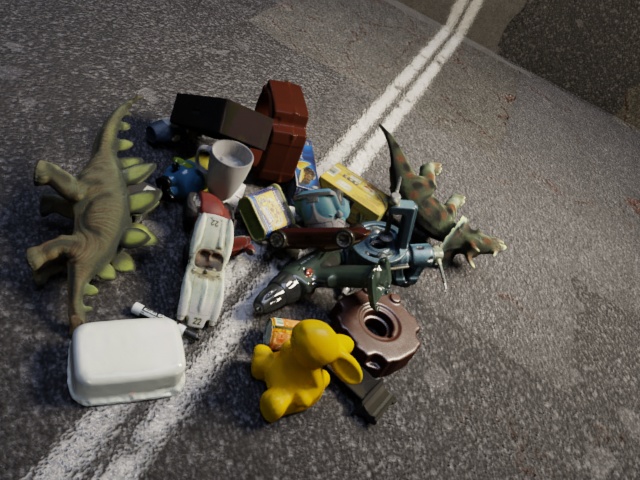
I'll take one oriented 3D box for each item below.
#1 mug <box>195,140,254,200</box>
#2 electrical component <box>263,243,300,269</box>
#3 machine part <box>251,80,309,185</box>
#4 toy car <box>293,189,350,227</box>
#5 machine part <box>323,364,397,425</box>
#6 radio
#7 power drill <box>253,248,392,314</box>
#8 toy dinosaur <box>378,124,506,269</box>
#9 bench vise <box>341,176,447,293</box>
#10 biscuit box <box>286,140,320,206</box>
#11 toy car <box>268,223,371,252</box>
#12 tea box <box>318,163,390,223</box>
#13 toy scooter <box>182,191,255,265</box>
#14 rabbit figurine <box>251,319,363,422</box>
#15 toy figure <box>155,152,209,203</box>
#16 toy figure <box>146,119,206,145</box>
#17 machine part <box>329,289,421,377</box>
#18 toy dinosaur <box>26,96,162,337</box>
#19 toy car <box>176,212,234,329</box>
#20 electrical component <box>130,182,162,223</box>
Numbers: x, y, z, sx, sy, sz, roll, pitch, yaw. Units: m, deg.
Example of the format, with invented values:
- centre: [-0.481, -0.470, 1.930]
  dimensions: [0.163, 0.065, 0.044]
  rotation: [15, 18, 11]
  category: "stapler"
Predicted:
- centre: [-0.196, -0.135, 1.059]
  dimensions: [0.109, 0.107, 0.081]
  rotation: [19, 42, -7]
  category: "mug"
- centre: [-0.073, 0.021, 1.098]
  dimensions: [0.063, 0.021, 0.094]
  rotation: [35, 40, 10]
  category: "electrical component"
- centre: [-0.101, -0.245, 1.231]
  dimensions: [0.087, 0.200, 0.202]
  rotation: [5, 45, -21]
  category: "machine part"
- centre: [0.007, -0.048, 1.150]
  dimensions: [0.109, 0.161, 0.103]
  rotation: [-4, 79, 16]
  category: "toy car"
- centre: [0.061, 0.244, 0.917]
  dimensions: [0.139, 0.039, 0.084]
  rotation: [43, 48, 17]
  category: "machine part"
- centre: [-0.210, -0.252, 1.141]
  dimensions: [0.131, 0.073, 0.230]
  rotation: [14, 7, -43]
  category: "radio"
- centre: [0.016, 0.082, 0.987]
  dimensions: [0.207, 0.085, 0.232]
  rotation: [-3, 21, 29]
  category: "power drill"
- centre: [0.241, -0.087, 1.248]
  dimensions: [0.405, 0.131, 0.192]
  rotation: [44, 32, -3]
  category: "toy dinosaur"
- centre: [0.158, 0.000, 1.091]
  dimensions: [0.224, 0.240, 0.129]
  rotation: [6, 45, 1]
  category: "bench vise"
- centre: [-0.047, -0.164, 1.281]
  dimensions: [0.059, 0.062, 0.203]
  rotation: [11, 43, -20]
  category: "biscuit box"
- centre: [-0.002, -0.003, 1.039]
  dimensions: [0.202, 0.053, 0.089]
  rotation: [0, 7, 21]
  category: "toy car"
- centre: [0.078, -0.100, 1.272]
  dimensions: [0.170, 0.068, 0.098]
  rotation: [37, 41, 11]
  category: "tea box"
- centre: [-0.195, -0.017, 1.033]
  dimensions: [0.135, 0.075, 0.184]
  rotation: [5, 50, -21]
  category: "toy scooter"
- centre: [-0.015, 0.191, 0.830]
  dimensions: [0.162, 0.173, 0.122]
  rotation: [6, 40, -17]
  category: "rabbit figurine"
- centre: [-0.264, -0.137, 1.121]
  dimensions: [0.089, 0.082, 0.180]
  rotation: [43, 42, 15]
  category: "toy figure"
- centre: [-0.323, -0.253, 1.238]
  dimensions: [0.154, 0.058, 0.064]
  rotation: [-24, 86, -45]
  category: "toy figure"
- centre: [0.104, 0.167, 1.008]
  dimensions: [0.179, 0.056, 0.179]
  rotation: [14, 42, -13]
  category: "machine part"
- centre: [-0.373, -0.066, 0.911]
  dimensions: [0.198, 0.105, 0.471]
  rotation: [2, 66, -19]
  category: "toy dinosaur"
- centre: [-0.197, 0.051, 0.926]
  dimensions: [0.073, 0.056, 0.201]
  rotation: [15, 69, -22]
  category: "toy car"
- centre: [-0.385, -0.081, 1.017]
  dimensions: [0.134, 0.058, 0.115]
  rotation: [24, 38, -2]
  category: "electrical component"
